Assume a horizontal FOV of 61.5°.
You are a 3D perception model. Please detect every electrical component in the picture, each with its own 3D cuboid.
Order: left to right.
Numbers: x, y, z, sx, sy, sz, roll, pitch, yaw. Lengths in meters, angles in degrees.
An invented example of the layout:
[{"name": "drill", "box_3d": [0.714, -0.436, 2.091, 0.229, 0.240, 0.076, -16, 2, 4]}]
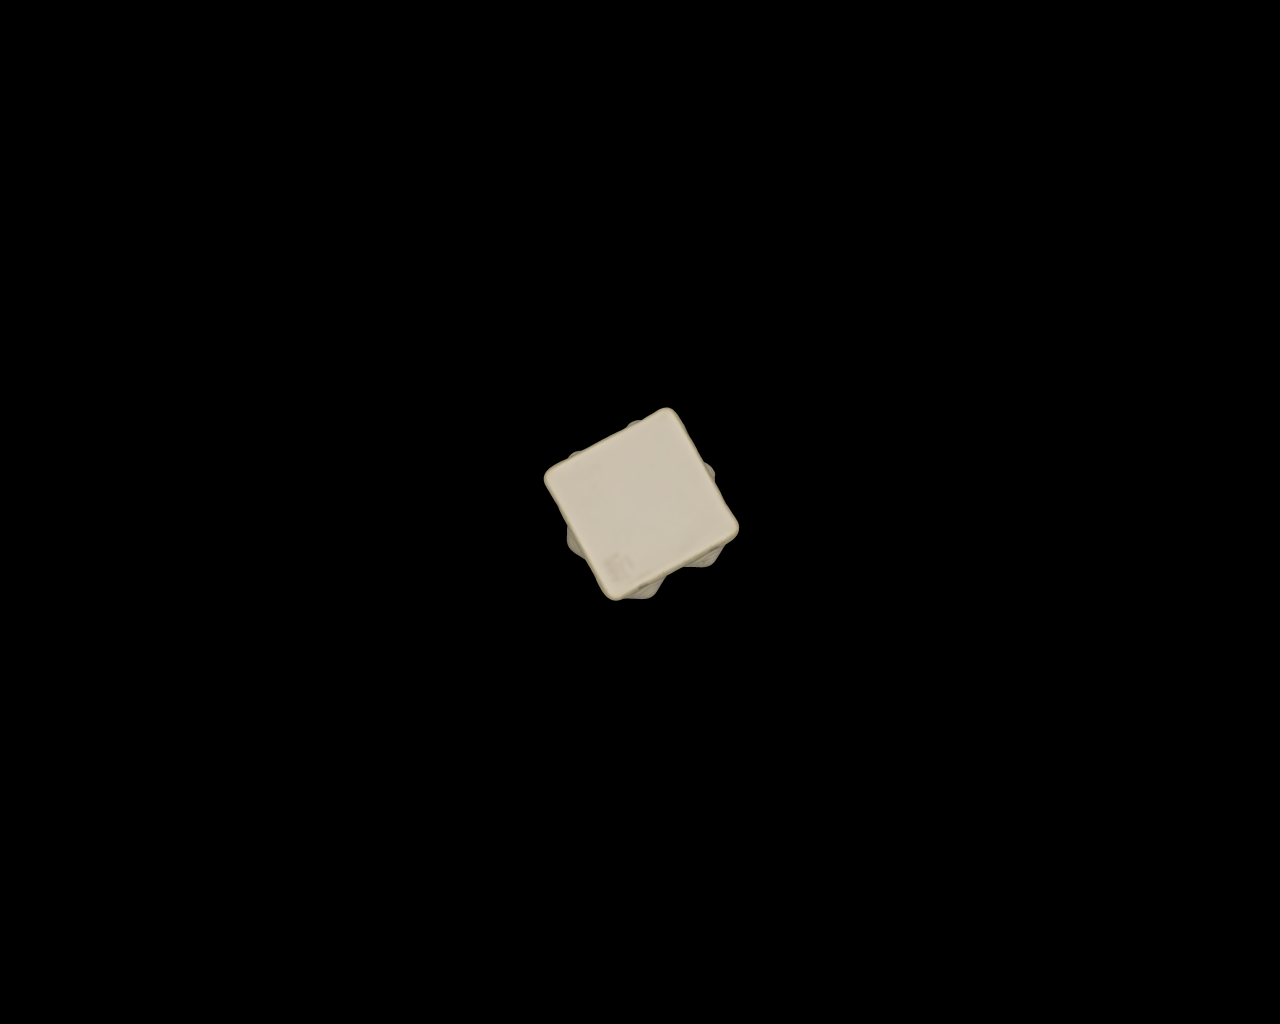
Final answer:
[{"name": "electrical component", "box_3d": [0.001, -0.003, 0.650, 0.100, 0.099, 0.048, -28, -7, -4]}]
